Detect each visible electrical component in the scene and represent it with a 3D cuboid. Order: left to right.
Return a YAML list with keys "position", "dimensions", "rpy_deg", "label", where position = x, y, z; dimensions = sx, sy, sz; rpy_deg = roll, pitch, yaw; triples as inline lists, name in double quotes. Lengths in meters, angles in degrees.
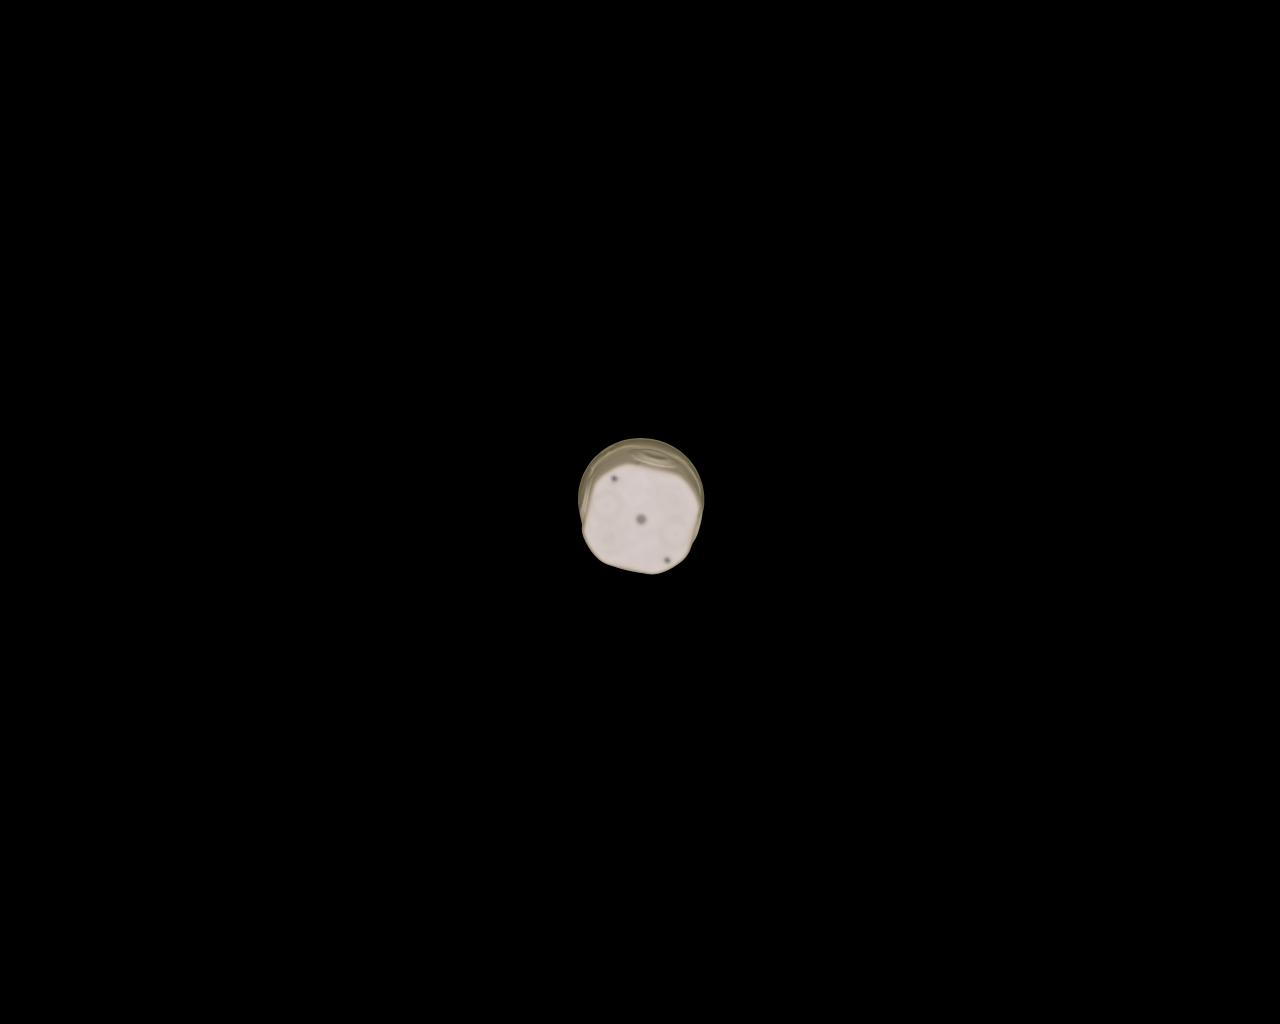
- position: [0.001, -0.003, 0.650]
  dimensions: [0.080, 0.080, 0.051]
  rpy_deg: [0, 16, 0]
  label: "electrical component"
